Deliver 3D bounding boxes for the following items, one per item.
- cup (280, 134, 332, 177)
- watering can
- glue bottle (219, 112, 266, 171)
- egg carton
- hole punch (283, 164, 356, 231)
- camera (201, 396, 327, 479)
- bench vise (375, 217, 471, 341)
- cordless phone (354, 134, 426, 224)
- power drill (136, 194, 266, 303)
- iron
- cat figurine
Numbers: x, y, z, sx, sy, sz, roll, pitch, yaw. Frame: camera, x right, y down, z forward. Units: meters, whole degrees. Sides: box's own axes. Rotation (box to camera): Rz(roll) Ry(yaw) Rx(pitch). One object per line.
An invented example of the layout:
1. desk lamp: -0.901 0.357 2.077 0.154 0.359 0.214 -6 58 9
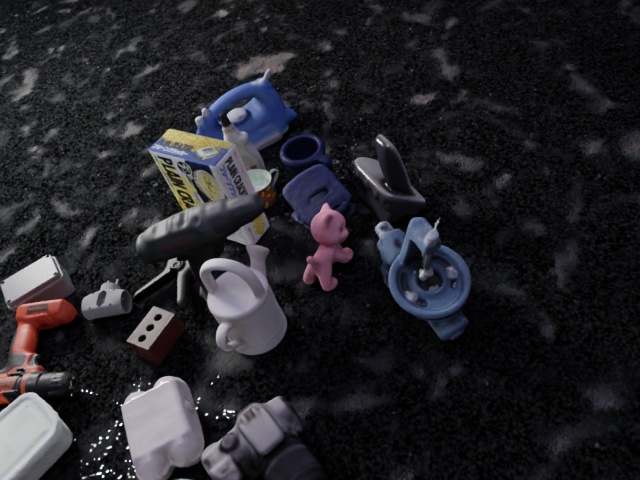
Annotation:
1. cup: -0.015 -0.145 1.140 0.117 0.095 0.092 25 61 32
2. watering can: -0.125 0.085 0.905 0.101 0.194 0.172 -11 48 6
3. glue bottle: -0.169 -0.189 1.169 0.078 0.173 0.037 -12 48 6
4. egg carton: -0.232 0.279 0.852 0.107 0.069 0.150 -27 48 -8
5. hole punch: 0.000 -0.076 1.078 0.109 0.091 0.100 -37 50 -17
6. camera: -0.069 0.298 0.768 0.143 0.101 0.136 -38 50 -17
7. bench vise: 0.134 0.032 0.859 0.206 0.220 0.122 32 65 35
8. cordless phone: 0.116 -0.133 1.031 0.094 0.185 0.147 -32 49 -12
9. power drill: -0.177 0.019 0.967 0.229 0.209 0.075 -13 48 5
10. iron: -0.188 -0.268 1.264 0.258 0.142 0.118 -31 49 -11
11. cat figurine: 0.009 0.004 0.989 0.067 0.118 0.128 12 55 25
